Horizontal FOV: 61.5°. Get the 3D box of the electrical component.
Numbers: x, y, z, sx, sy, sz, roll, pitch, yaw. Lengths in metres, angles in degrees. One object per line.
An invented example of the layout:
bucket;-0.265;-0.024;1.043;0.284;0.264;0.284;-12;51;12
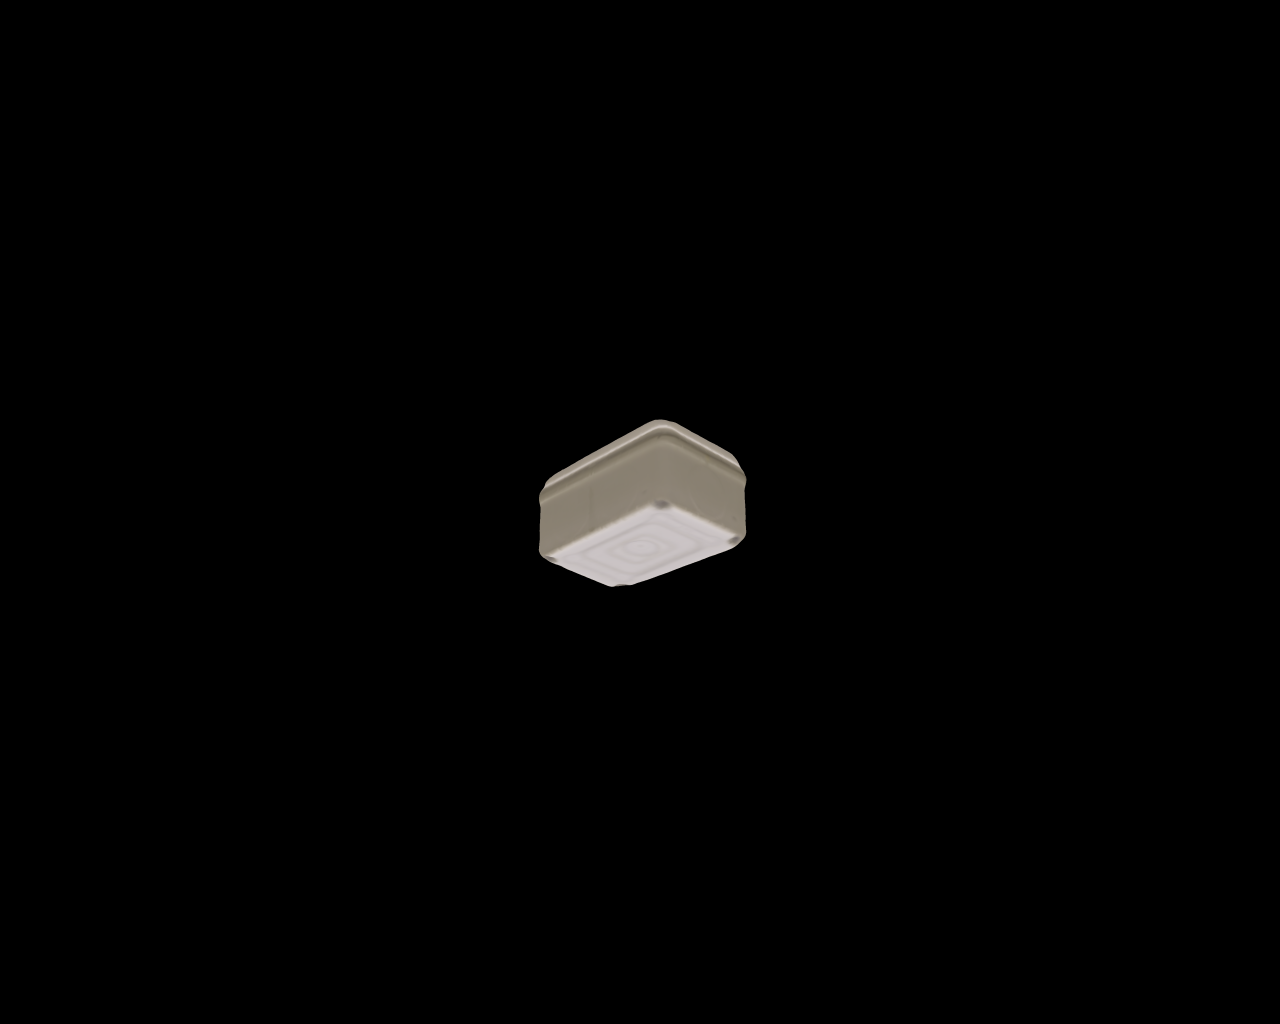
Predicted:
electrical component;0.001;-0.003;0.650;0.113;0.057;0.078;-25;-37;38
